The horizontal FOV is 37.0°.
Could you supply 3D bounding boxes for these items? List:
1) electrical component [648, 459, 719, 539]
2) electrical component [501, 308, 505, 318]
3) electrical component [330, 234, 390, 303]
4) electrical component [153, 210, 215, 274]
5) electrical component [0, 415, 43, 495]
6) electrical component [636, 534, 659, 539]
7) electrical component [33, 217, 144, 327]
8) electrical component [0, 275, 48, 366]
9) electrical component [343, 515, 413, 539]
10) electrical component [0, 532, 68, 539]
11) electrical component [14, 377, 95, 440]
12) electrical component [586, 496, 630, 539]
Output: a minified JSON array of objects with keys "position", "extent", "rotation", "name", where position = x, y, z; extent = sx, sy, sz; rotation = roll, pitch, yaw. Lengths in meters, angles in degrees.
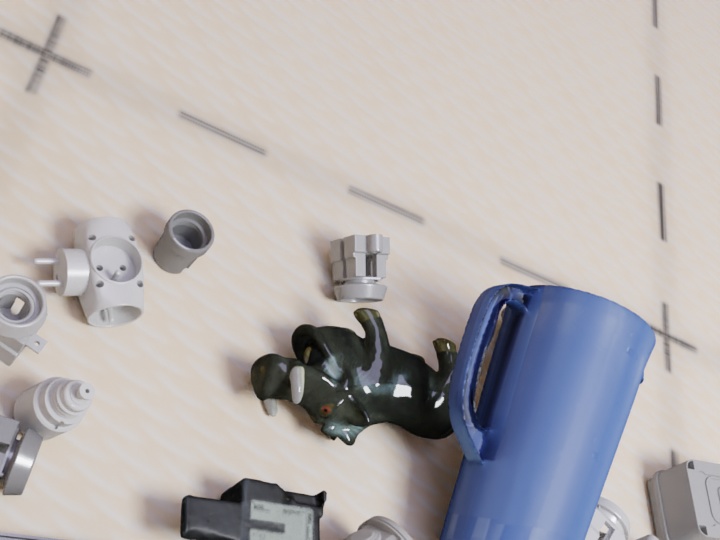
[{"position":[0.342,0.233,1.043],"extent":[0.113,0.057,0.078],"rotation":[13,57,-26],"name":"electrical component"},{"position":[0.156,0.067,1.031],"extent":[0.043,0.043,0.081],"rotation":[6,61,-30],"name":"electrical component"},{"position":[0.000,0.000,0.962],"extent":[0.048,0.066,0.055],"rotation":[4,81,-31],"name":"electrical component"},{"position":[-0.147,-0.022,0.889],"extent":[0.040,0.046,0.040],"rotation":[16,56,-25],"name":"electrical component"},{"position":[-0.251,0.126,0.737],"extent":[0.055,0.048,0.066],"rotation":[21,54,-12],"name":"electrical component"},{"position":[0.272,0.287,0.967],"extent":[0.078,0.058,0.057],"rotation":[45,46,-2],"name":"electrical component"},{"position":[-0.213,0.001,0.835],"extent":[0.079,0.044,0.077],"rotation":[0,64,-33],"name":"electrical component"},{"position":[-0.256,0.034,0.781],"extent":[0.066,0.055,0.048],"rotation":[37,50,-9],"name":"electrical component"},{"position":[0.014,0.233,0.820],"extent":[0.051,0.080,0.080],"rotation":[-23,77,-34],"name":"electrical component"},{"position":[-0.195,0.214,0.709],"extent":[0.121,0.063,0.078],"rotation":[14,57,-25],"name":"electrical component"},{"position":[-0.213,0.095,0.762],"extent":[0.040,0.078,0.040],"rotation":[21,57,-38],"name":"electrical component"},{"position":[0.204,0.237,0.953],"extent":[0.078,0.058,0.057],"rotation":[45,52,-2],"name":"electrical component"}]
